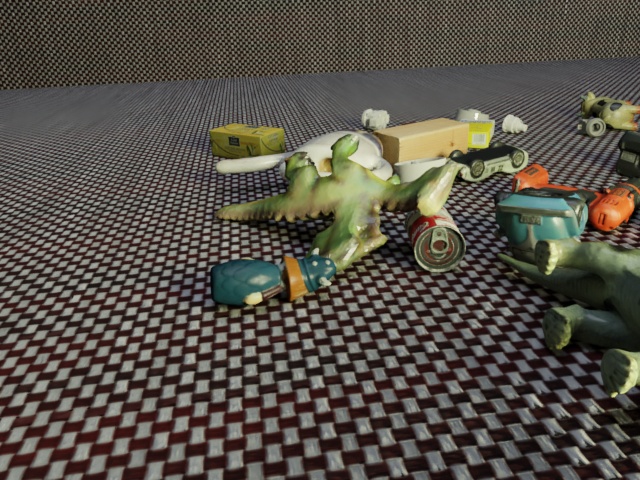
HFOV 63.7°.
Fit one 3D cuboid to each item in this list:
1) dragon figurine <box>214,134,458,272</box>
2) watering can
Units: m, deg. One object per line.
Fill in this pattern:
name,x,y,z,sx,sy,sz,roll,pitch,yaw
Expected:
dragon figurine,0.002,-0.038,0.762,0.408,0.120,0.248,-20,29,15
watering can,-0.016,-0.159,1.032,0.348,0.102,0.228,9,25,22
